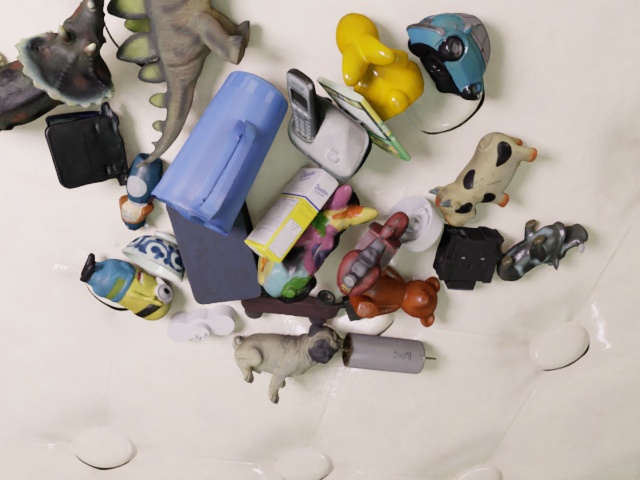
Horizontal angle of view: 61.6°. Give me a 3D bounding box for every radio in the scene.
[{"bbox_3d":[-0.189,0.002,0.987,0.131,0.073,0.229,-11,110,1],"label":"radio"}]

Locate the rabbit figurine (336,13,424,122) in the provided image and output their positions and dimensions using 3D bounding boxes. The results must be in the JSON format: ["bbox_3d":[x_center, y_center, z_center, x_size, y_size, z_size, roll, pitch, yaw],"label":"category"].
[{"bbox_3d":[0.077,-0.273,0.846,0.122,0.162,0.173,-26,102,22],"label":"rabbit figurine"}]

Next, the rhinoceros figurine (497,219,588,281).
[{"bbox_3d":[0.445,0.022,1.086,0.190,0.073,0.112,-30,117,11],"label":"rhinoceros figurine"}]

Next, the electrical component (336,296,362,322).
[{"bbox_3d":[0.075,0.144,1.144,0.094,0.021,0.063,-16,121,2],"label":"electrical component"}]

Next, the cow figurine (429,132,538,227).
[{"bbox_3d":[0.289,-0.107,0.989,0.127,0.086,0.194,15,120,-21],"label":"cow figurine"}]

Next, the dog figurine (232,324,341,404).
[{"bbox_3d":[-0.070,0.217,1.122,0.172,0.121,0.190,41,103,-13],"label":"dog figurine"}]

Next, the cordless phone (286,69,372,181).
[{"bbox_3d":[0.012,-0.184,0.830,0.147,0.184,0.089,40,81,15],"label":"cordless phone"}]

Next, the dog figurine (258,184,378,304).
[{"bbox_3d":[-0.002,-0.003,0.967,0.108,0.192,0.219,40,123,-22],"label":"dog figurine"}]

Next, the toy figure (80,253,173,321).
[{"bbox_3d":[-0.368,0.091,1.031,0.180,0.082,0.089,27,133,-28],"label":"toy figure"}]

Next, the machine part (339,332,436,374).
[{"bbox_3d":[0.139,0.249,1.179,0.243,0.079,0.079,9,118,-10],"label":"machine part"}]

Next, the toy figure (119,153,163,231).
[{"bbox_3d":[-0.322,-0.078,0.953,0.058,0.064,0.154,-11,133,-52],"label":"toy figure"}]

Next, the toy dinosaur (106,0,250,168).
[{"bbox_3d":[-0.203,-0.325,0.801,0.199,0.105,0.470,8,110,-3],"label":"toy dinosaur"}]

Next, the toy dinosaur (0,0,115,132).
[{"bbox_3d":[-0.455,-0.215,0.781,0.405,0.192,0.131,-23,118,6],"label":"toy dinosaur"}]

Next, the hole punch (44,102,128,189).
[{"bbox_3d":[-0.389,-0.155,0.893,0.116,0.092,0.142,-17,117,-25],"label":"hole punch"}]

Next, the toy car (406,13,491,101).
[{"bbox_3d":[0.222,-0.304,0.860,0.103,0.109,0.161,-48,124,0],"label":"toy car"}]

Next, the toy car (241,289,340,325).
[{"bbox_3d":[-0.060,0.128,1.102,0.202,0.053,0.089,7,134,-11],"label":"toy car"}]

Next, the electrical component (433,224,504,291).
[{"bbox_3d":[0.297,0.039,1.089,0.115,0.058,0.134,3,119,-6],"label":"electrical component"}]

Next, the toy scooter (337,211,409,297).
[{"bbox_3d":[0.092,0.023,0.937,0.075,0.135,0.184,38,92,7],"label":"toy scooter"}]

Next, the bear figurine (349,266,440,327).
[{"bbox_3d":[0.160,0.112,1.076,0.196,0.132,0.120,16,86,-8],"label":"bear figurine"}]
